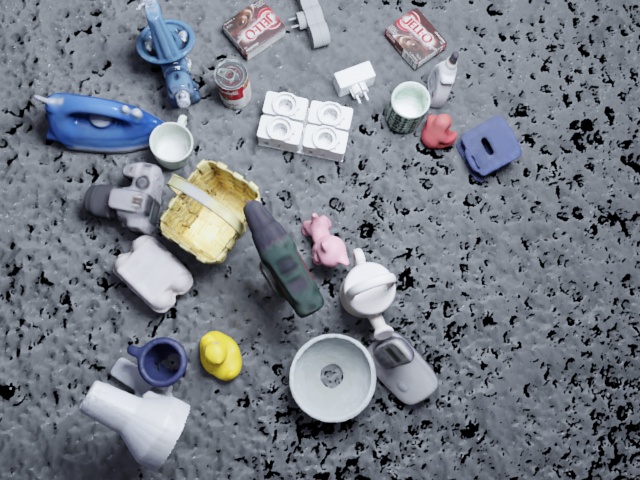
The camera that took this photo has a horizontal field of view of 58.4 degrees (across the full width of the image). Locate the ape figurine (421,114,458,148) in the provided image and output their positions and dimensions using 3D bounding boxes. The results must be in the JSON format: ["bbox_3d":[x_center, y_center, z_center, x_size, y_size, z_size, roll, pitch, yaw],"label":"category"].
[{"bbox_3d":[0.255,-0.237,1.215,0.076,0.092,0.078,-29,82,-7],"label":"ape figurine"}]

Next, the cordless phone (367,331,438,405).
[{"bbox_3d":[0.161,0.240,1.075,0.094,0.185,0.147,-44,84,-9],"label":"cordless phone"}]

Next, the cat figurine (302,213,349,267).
[{"bbox_3d":[0.011,0.004,1.146,0.067,0.117,0.128,-22,81,-6],"label":"cat figurine"}]

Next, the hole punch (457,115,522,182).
[{"bbox_3d":[0.357,-0.193,1.212,0.101,0.091,0.108,-26,81,-7],"label":"hole punch"}]

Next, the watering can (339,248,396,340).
[{"bbox_3d":[0.098,0.101,1.093,0.101,0.194,0.173,-37,83,-8],"label":"watering can"}]

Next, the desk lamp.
[{"bbox_3d":[-0.329,0.307,1.026,0.203,0.213,0.118,28,80,3],"label":"desk lamp"}]

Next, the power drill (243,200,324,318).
[{"bbox_3d":[-0.073,0.044,1.089,0.075,0.208,0.229,-32,82,-8],"label":"power drill"}]

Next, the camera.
[{"bbox_3d":[-0.397,-0.090,1.154,0.137,0.101,0.143,9,79,-1],"label":"camera"}]

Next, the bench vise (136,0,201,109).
[{"bbox_3d":[-0.294,-0.382,1.153,0.121,0.219,0.207,-35,83,-8],"label":"bench vise"}]

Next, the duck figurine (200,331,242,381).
[{"bbox_3d":[-0.197,0.225,1.112,0.077,0.086,0.104,-33,82,-8],"label":"duck figurine"}]

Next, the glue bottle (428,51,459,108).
[{"bbox_3d":[0.261,-0.344,1.194,0.037,0.173,0.078,-1,79,-2],"label":"glue bottle"}]

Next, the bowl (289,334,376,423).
[{"bbox_3d":[0.023,0.268,1.120,0.167,0.074,0.167,1,79,-2],"label":"bowl"}]

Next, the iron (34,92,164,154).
[{"bbox_3d":[-0.434,-0.252,1.162,0.258,0.141,0.119,4,79,-2],"label":"iron"}]

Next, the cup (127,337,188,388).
[{"bbox_3d":[-0.306,0.230,1.101,0.117,0.095,0.092,19,79,1],"label":"cup"}]

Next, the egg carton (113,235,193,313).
[{"bbox_3d":[-0.332,0.066,1.144,0.150,0.069,0.107,41,80,5],"label":"egg carton"}]
